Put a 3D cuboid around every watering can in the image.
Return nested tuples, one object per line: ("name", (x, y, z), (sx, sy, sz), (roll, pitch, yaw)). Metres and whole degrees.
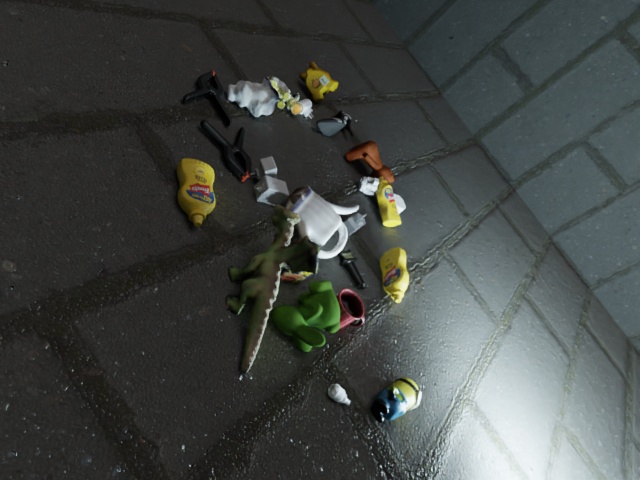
("watering can", (0.005, -0.080, 1.592), (0.223, 0.102, 0.355), (44, 35, -8))

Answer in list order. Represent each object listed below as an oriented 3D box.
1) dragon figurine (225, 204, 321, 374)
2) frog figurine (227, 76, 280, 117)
("dragon figurine", (-0.098, 0.085, 1.209), (0.121, 0.239, 0.420), (31, 36, -36))
("frog figurine", (-0.230, -0.474, 1.728), (0.160, 0.121, 0.139), (-18, 78, -17))
